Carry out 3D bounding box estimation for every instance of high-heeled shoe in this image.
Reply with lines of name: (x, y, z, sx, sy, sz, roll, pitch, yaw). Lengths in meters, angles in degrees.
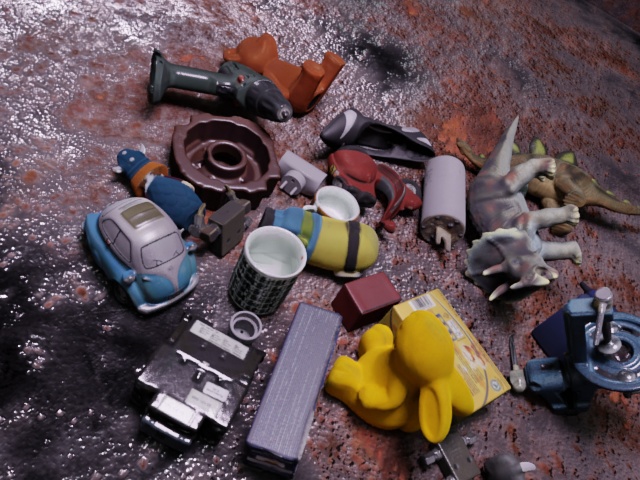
high-heeled shoe: (0.111, -0.172, 0.980, 0.145, 0.086, 0.249, 40, 37, 18)

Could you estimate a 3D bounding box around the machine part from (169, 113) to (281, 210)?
machine part: (-0.149, -0.121, 0.839, 0.179, 0.056, 0.179, 13, 49, -15)

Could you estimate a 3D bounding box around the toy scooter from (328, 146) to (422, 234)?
toy scooter: (0.090, -0.079, 0.907, 0.184, 0.075, 0.135, 26, 46, -10)

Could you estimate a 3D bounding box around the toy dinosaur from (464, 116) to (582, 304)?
toy dinosaur: (0.321, -0.050, 0.929, 0.192, 0.131, 0.405, -13, 48, 8)

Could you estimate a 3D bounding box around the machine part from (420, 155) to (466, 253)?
machine part: (0.222, -0.074, 0.963, 0.079, 0.079, 0.243, 22, 47, -8)

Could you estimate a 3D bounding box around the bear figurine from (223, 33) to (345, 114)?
bear figurine: (-0.073, -0.334, 1.009, 0.196, 0.132, 0.120, 44, 41, 6)

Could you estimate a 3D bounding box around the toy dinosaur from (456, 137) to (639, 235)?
toy dinosaur: (0.491, -0.116, 1.111, 0.471, 0.105, 0.198, 24, 46, -4)

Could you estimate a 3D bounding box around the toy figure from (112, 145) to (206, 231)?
toy figure: (-0.230, -0.073, 0.758, 0.155, 0.057, 0.064, 39, 39, 16)

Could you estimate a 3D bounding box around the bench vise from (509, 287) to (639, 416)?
bench vise: (0.362, 0.147, 0.729, 0.224, 0.240, 0.129, -3, 47, 27)

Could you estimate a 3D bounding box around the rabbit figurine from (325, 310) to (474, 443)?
rabbit figurine: (0.103, 0.160, 0.642, 0.122, 0.173, 0.162, -18, 58, -40)

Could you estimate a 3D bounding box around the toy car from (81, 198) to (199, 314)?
toy car: (-0.220, 0.001, 0.669, 0.109, 0.103, 0.162, -29, 71, -41)

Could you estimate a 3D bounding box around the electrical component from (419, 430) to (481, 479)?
electrical component: (0.172, 0.278, 0.679, 0.094, 0.021, 0.063, -10, 58, -33)

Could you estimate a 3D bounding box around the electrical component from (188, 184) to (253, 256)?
electrical component: (-0.135, -0.027, 0.751, 0.045, 0.078, 0.102, 27, 50, 16)

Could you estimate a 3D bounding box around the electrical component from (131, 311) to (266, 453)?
electrical component: (-0.141, 0.161, 0.602, 0.115, 0.058, 0.134, 29, 46, 1)

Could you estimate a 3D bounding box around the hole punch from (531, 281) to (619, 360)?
hole punch: (0.417, 0.152, 0.847, 0.092, 0.115, 0.142, -17, 61, -26)

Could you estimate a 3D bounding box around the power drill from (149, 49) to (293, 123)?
power drill: (-0.169, -0.251, 0.875, 0.207, 0.085, 0.232, -3, 31, -22)

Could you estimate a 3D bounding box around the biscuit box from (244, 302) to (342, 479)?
biscuit box: (-0.027, 0.170, 0.641, 0.063, 0.059, 0.203, 17, 46, 5)

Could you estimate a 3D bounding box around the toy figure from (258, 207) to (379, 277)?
toy figure: (-0.002, 0.000, 0.784, 0.180, 0.089, 0.082, 21, 54, -12)

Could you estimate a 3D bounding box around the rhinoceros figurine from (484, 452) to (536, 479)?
rhinoceros figurine: (0.246, 0.346, 0.622, 0.112, 0.073, 0.190, -5, 55, -27)

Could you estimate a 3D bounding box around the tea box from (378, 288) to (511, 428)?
tea box: (0.166, 0.162, 0.743, 0.098, 0.068, 0.170, -14, 61, -33)
